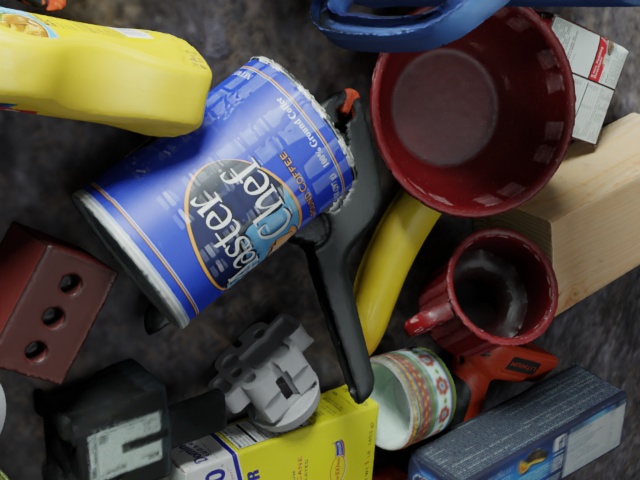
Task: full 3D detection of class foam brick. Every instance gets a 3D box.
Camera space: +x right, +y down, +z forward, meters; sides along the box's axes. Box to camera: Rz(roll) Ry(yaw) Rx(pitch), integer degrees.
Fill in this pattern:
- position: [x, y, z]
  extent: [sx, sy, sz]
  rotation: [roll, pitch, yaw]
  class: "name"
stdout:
- position: [-0.167, 0.037, 0.630]
  extent: [0.052, 0.051, 0.078]
  rotation: [26, 91, -43]
  class: "foam brick"

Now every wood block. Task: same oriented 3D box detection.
- position: [0.236, -0.027, 0.919]
  extent: [0.205, 0.090, 0.091]
  rotation: [-26, 123, -29]
  class: "wood block"

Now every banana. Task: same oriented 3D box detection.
- position: [0.071, -0.001, 0.826]
  extent: [0.069, 0.037, 0.198]
  rotation: [39, 82, -41]
  class: "banana"

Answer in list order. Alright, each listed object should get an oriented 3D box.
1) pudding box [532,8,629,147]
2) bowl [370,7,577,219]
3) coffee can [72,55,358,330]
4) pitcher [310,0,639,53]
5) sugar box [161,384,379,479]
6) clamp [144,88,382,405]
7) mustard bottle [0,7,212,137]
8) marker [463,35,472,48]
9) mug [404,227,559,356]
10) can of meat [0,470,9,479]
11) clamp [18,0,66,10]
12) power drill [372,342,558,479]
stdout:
- position: [0.197, -0.132, 0.876]
  extent: [0.113, 0.039, 0.090]
  rotation: [11, 101, -41]
  class: "pudding box"
- position: [0.102, -0.097, 0.776]
  extent: [0.162, 0.055, 0.162]
  rotation: [-1, 94, -18]
  class: "bowl"
- position: [-0.062, -0.029, 0.646]
  extent: [0.140, 0.103, 0.102]
  rotation: [-40, 129, -13]
  class: "coffee can"
- position: [0.099, -0.189, 0.626]
  extent: [0.144, 0.243, 0.149]
  rotation: [-16, 112, -31]
  class: "pitcher"
- position: [-0.037, 0.177, 0.805]
  extent: [0.175, 0.048, 0.093]
  rotation: [-15, 119, -37]
  class: "sugar box"
- position: [-0.005, 0.001, 0.729]
  extent: [0.164, 0.036, 0.210]
  rotation: [28, 79, -15]
  class: "clamp"
- position: [-0.158, -0.093, 0.551]
  extent: [0.191, 0.096, 0.058]
  rotation: [4, 106, -41]
  class: "mustard bottle"
- position: [0.112, -0.153, 0.808]
  extent: [0.020, 0.020, 0.121]
  rotation: [-51, 133, -11]
  class: "marker"
- position: [0.118, 0.050, 0.840]
  extent: [0.117, 0.082, 0.093]
  rotation: [-24, 81, -22]
  class: "mug"
- position: [-0.188, 0.188, 0.645]
  extent: [0.057, 0.102, 0.084]
  rotation: [-43, 133, -20]
  class: "can of meat"
- position: [-0.178, -0.190, 0.532]
  extent: [0.120, 0.039, 0.171]
  rotation: [-27, 124, -26]
  class: "clamp"
- position: [0.139, 0.174, 0.945]
  extent: [0.184, 0.057, 0.188]
  rotation: [19, 95, -43]
  class: "power drill"
